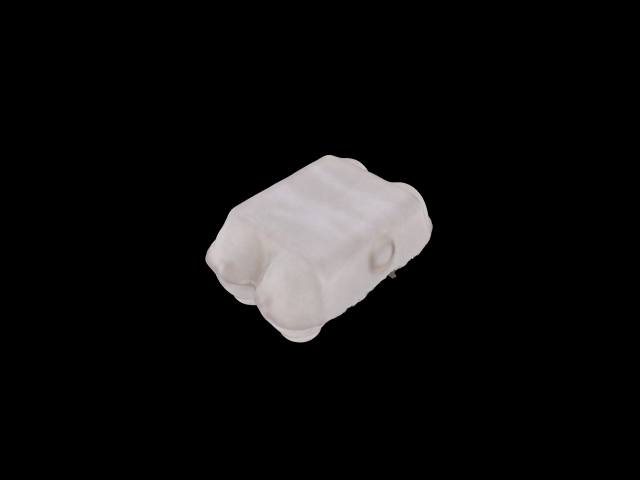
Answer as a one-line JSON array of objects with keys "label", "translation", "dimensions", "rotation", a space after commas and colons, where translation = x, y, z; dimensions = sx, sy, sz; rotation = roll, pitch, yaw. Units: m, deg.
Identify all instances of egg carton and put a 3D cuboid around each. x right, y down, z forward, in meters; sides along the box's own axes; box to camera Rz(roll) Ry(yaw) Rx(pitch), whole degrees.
[{"label": "egg carton", "translation": [0.004, 0.001, 0.400], "dimensions": [0.107, 0.069, 0.151], "rotation": [31, 49, 31]}]
